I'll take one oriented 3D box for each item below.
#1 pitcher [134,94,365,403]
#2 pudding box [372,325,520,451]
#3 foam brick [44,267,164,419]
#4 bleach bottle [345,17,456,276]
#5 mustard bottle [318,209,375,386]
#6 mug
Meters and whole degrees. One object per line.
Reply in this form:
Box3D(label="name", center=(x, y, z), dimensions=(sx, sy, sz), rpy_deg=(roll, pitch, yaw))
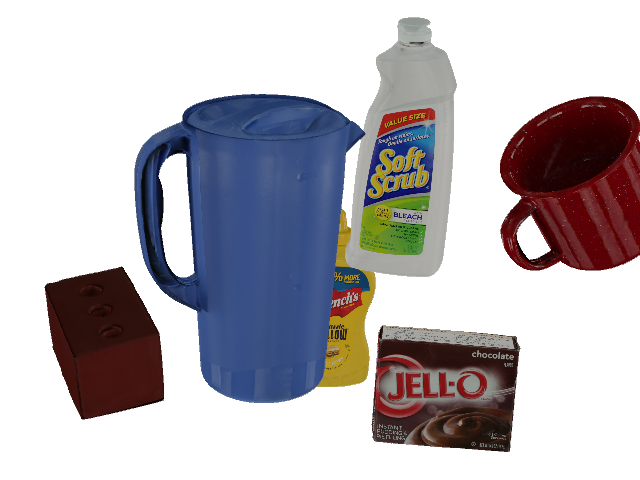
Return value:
Box3D(label="pitcher", center=(-0.056, 0.008, 0.879), dimensions=(0.149, 0.243, 0.144), rpy_deg=(11, 23, 20))
Box3D(label="pudding box", center=(0.100, 0.118, 0.859), dimensions=(0.113, 0.090, 0.039), rpy_deg=(3, 18, 3))
Box3D(label="foam brick", center=(-0.133, 0.062, 0.655), dimensions=(0.052, 0.051, 0.078), rpy_deg=(-13, 36, -23))
Box3D(label="bleach bottle", center=(0.077, -0.090, 1.033), dimensions=(0.103, 0.251, 0.068), rpy_deg=(8, 28, 14))
Box3D(label="mustard bottle", center=(0.010, 0.060, 1.149), dimensions=(0.096, 0.192, 0.058), rpy_deg=(2, 15, -11))
Box3D(label="mug", center=(0.168, -0.026, 0.703), dimensions=(0.117, 0.081, 0.093), rpy_deg=(-43, 35, -10))
